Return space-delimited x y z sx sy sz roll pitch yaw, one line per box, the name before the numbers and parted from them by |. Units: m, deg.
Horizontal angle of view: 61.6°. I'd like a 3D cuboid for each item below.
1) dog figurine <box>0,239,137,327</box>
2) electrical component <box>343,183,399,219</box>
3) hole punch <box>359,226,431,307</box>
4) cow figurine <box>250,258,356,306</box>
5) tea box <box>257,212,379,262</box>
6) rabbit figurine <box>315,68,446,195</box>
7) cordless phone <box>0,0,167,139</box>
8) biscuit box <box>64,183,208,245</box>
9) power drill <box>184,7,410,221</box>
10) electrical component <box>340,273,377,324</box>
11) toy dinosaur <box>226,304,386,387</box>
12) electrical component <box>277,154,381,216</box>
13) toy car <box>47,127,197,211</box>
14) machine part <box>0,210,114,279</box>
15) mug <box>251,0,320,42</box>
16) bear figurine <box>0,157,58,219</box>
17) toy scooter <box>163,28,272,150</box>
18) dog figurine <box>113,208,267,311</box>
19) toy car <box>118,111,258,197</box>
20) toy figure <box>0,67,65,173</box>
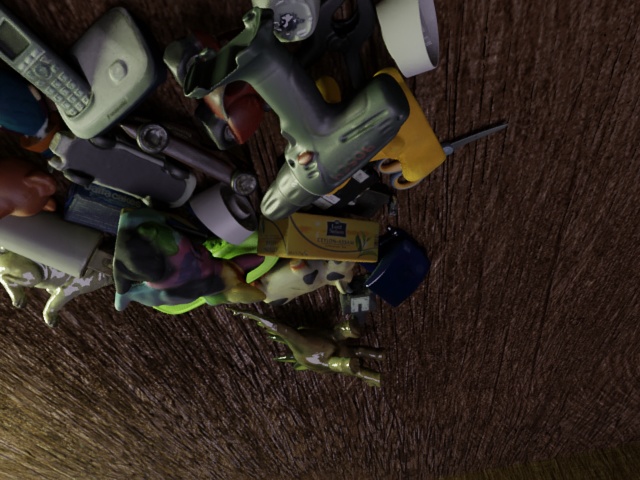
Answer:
dog figurine | -0.389 0.026 0.855 0.191 0.121 0.172 -30 142 2
electrical component | 0.077 -0.064 0.863 0.102 0.045 0.078 18 133 -30
hole punch | 0.139 0.052 0.990 0.116 0.092 0.142 -33 132 22
cow figurine | -0.022 0.061 0.970 0.195 0.085 0.127 -26 133 16
tea box | -0.002 -0.003 0.838 0.169 0.068 0.098 6 177 -32
rabbit figurine | 0.047 -0.122 0.672 0.173 0.122 0.162 -31 132 17
cordless phone | -0.272 -0.214 0.582 0.147 0.089 0.184 -30 126 25
biscuit box | -0.272 -0.040 0.810 0.202 0.059 0.063 20 134 -33
power drill | -0.039 -0.120 0.565 0.232 0.086 0.207 -29 126 31
electrical component | 0.079 0.121 1.093 0.075 0.048 0.119 -10 142 1
toy dinosaur | -0.002 0.230 1.133 0.199 0.105 0.470 -8 145 31
electrical component | 0.003 -0.097 0.798 0.134 0.058 0.114 -32 134 27
toy car | -0.258 -0.096 0.720 0.201 0.056 0.073 21 109 -46
machine part | -0.408 -0.012 0.771 0.243 0.079 0.079 26 132 -15
mug | -0.033 -0.261 0.546 0.081 0.107 0.109 -4 143 -9
bear figurine | -0.441 -0.068 0.666 0.196 0.132 0.120 33 153 -18
toy scooter | -0.097 -0.193 0.641 0.135 0.075 0.183 -38 157 -9
dog figurine | -0.182 0.037 0.787 0.219 0.108 0.191 4 144 -17
toy car | -0.168 -0.118 0.710 0.202 0.089 0.053 26 99 -37
toy figure | -0.355 -0.146 0.663 0.064 0.058 0.154 -12 147 13
